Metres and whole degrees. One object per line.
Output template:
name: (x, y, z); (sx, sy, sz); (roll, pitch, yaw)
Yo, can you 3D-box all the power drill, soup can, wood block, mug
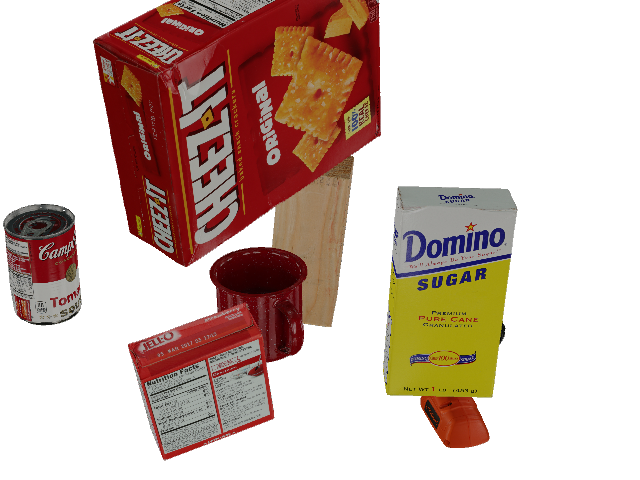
power drill: (0.150, 0.124, 1.144); (0.057, 0.188, 0.184); (-5, 23, -9)
soup can: (-0.274, 0.024, 1.057); (0.068, 0.102, 0.068); (2, 29, -1)
wood block: (-0.015, -0.005, 1.377); (0.090, 0.206, 0.090); (8, 24, 2)
mug: (-0.051, 0.068, 1.018); (0.093, 0.081, 0.117); (-20, 34, -31)

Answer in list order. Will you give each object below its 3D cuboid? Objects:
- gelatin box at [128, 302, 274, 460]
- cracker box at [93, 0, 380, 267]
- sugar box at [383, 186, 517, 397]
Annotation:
gelatin box: (-0.069, 0.083, 0.626); (0.073, 0.089, 0.030); (-20, 49, -14)
cracker box: (-0.046, -0.105, 0.764); (0.072, 0.164, 0.213); (29, 50, 32)
sugar box: (0.103, 0.044, 0.874); (0.093, 0.176, 0.048); (1, 28, -2)
